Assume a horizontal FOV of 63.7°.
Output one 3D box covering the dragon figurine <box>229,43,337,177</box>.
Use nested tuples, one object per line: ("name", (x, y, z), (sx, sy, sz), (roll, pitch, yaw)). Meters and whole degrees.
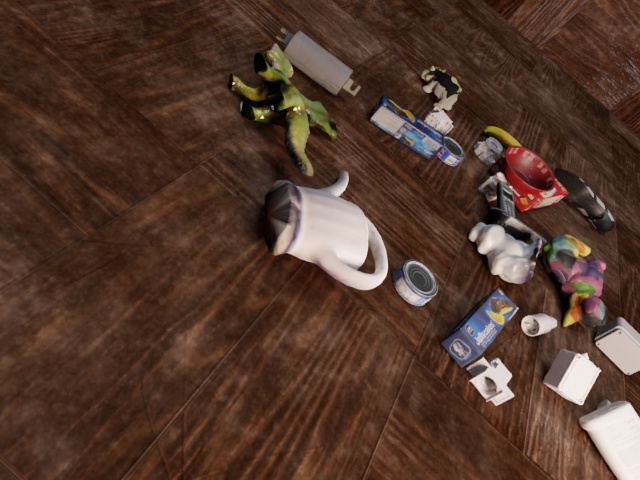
("dragon figurine", (-0.043, -0.273, 1.084), (0.243, 0.120, 0.417), (2, 53, -48))

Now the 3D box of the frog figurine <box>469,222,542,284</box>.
("frog figurine", (0.419, 0.029, 1.192), (0.160, 0.120, 0.140), (15, 43, 25))

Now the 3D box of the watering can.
("watering can", (0.003, -0.046, 0.919), (0.223, 0.102, 0.356), (17, 33, -25))
